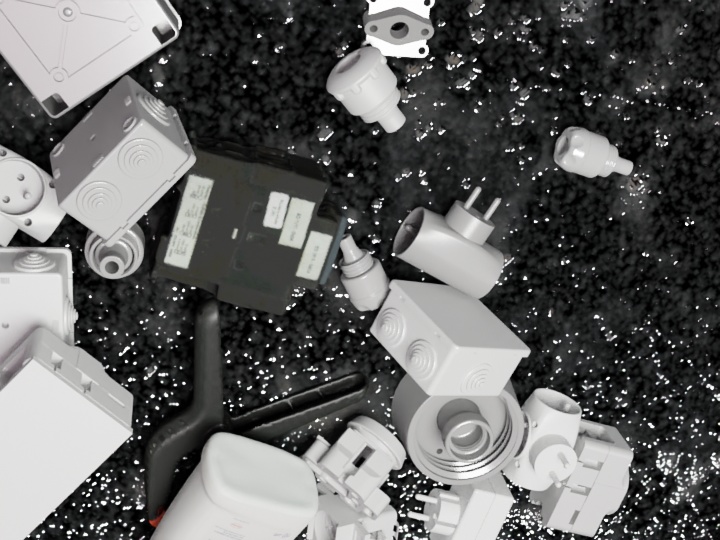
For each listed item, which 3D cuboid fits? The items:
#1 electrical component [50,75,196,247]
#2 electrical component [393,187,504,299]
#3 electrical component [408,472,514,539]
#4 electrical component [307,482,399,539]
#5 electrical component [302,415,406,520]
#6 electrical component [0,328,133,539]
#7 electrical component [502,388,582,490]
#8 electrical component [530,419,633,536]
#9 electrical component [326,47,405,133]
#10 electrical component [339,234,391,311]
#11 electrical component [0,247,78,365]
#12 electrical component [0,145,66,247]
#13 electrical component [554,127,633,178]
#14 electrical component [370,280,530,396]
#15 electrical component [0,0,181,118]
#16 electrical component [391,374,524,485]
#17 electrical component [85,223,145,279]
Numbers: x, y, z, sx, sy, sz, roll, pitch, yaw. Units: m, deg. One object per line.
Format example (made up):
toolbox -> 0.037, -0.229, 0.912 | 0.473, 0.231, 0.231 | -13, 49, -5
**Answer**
electrical component -> -0.168, -0.078, 0.747 | 0.100, 0.099, 0.048 | -43, 126, 10
electrical component -> 0.079, -0.028, 0.839 | 0.077, 0.043, 0.079 | 28, 105, -19
electrical component -> 0.080, 0.213, 0.938 | 0.076, 0.047, 0.083 | 16, 109, -16
electrical component -> -0.006, 0.217, 0.914 | 0.064, 0.081, 0.042 | -6, 116, -32
electrical component -> 0.000, 0.158, 0.888 | 0.078, 0.058, 0.057 | 38, 67, 12
electrical component -> -0.246, 0.126, 0.773 | 0.150, 0.061, 0.089 | -44, 112, 9
electrical component -> 0.158, 0.152, 0.908 | 0.044, 0.079, 0.077 | 14, 109, -16
electrical component -> 0.197, 0.182, 0.943 | 0.056, 0.050, 0.089 | 16, 109, -15
electrical component -> 0.009, -0.128, 0.785 | 0.048, 0.048, 0.062 | -37, 120, 7
electrical component -> 0.000, 0.000, 0.842 | 0.035, 0.035, 0.061 | -26, 112, 2
electrical component -> -0.262, 0.032, 0.803 | 0.100, 0.048, 0.099 | 0, 112, -10
electrical component -> -0.258, -0.043, 0.766 | 0.077, 0.044, 0.079 | 34, 78, -21
electrical component -> 0.184, -0.088, 0.837 | 0.061, 0.035, 0.035 | 16, 109, -18
electrical component -> 0.068, 0.054, 0.833 | 0.100, 0.099, 0.048 | 6, 120, -43
electrical component -> -0.194, -0.177, 0.722 | 0.109, 0.056, 0.108 | -32, 114, 5
electrical component -> 0.084, 0.128, 0.896 | 0.108, 0.060, 0.108 | -3, 113, -8
electrical component -> -0.181, -0.013, 0.790 | 0.043, 0.062, 0.043 | -3, 113, -8
